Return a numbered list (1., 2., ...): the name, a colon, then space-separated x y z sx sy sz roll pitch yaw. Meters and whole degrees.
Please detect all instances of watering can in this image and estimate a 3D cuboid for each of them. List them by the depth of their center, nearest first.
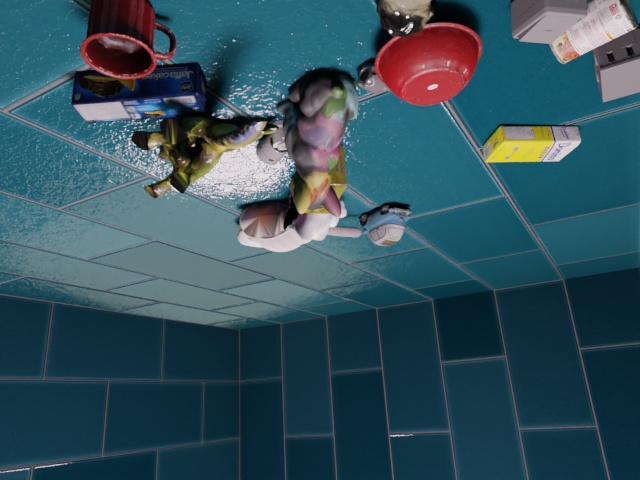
1. watering can: -0.074 -0.033 1.411 0.347 0.106 0.221 -7 160 14

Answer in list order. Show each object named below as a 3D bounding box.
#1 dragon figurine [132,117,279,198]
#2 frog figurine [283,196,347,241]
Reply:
1. dragon figurine: -0.173 -0.177 0.903 0.409 0.121 0.247 -5 -159 38
2. frog figurine: 0.004 -0.065 1.288 0.159 0.138 0.122 7 174 -27
